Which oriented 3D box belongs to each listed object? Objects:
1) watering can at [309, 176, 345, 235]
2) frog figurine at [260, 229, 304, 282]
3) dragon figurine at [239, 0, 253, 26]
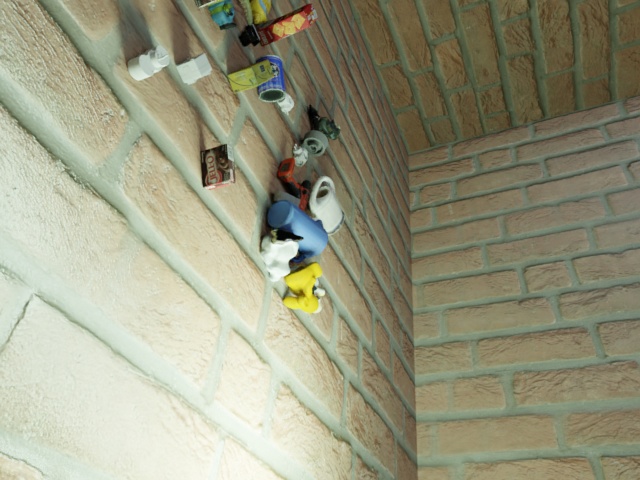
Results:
[{"bbox_3d":[0.006,-0.107,2.119,0.220,0.103,0.356,60,37,-35],"label":"watering can"},{"bbox_3d":[-0.135,0.050,1.693,0.139,0.124,0.156,-21,134,-51],"label":"frog figurine"},{"bbox_3d":[-0.344,-0.953,1.756,0.244,0.121,0.412,-6,82,-51],"label":"dragon figurine"}]
